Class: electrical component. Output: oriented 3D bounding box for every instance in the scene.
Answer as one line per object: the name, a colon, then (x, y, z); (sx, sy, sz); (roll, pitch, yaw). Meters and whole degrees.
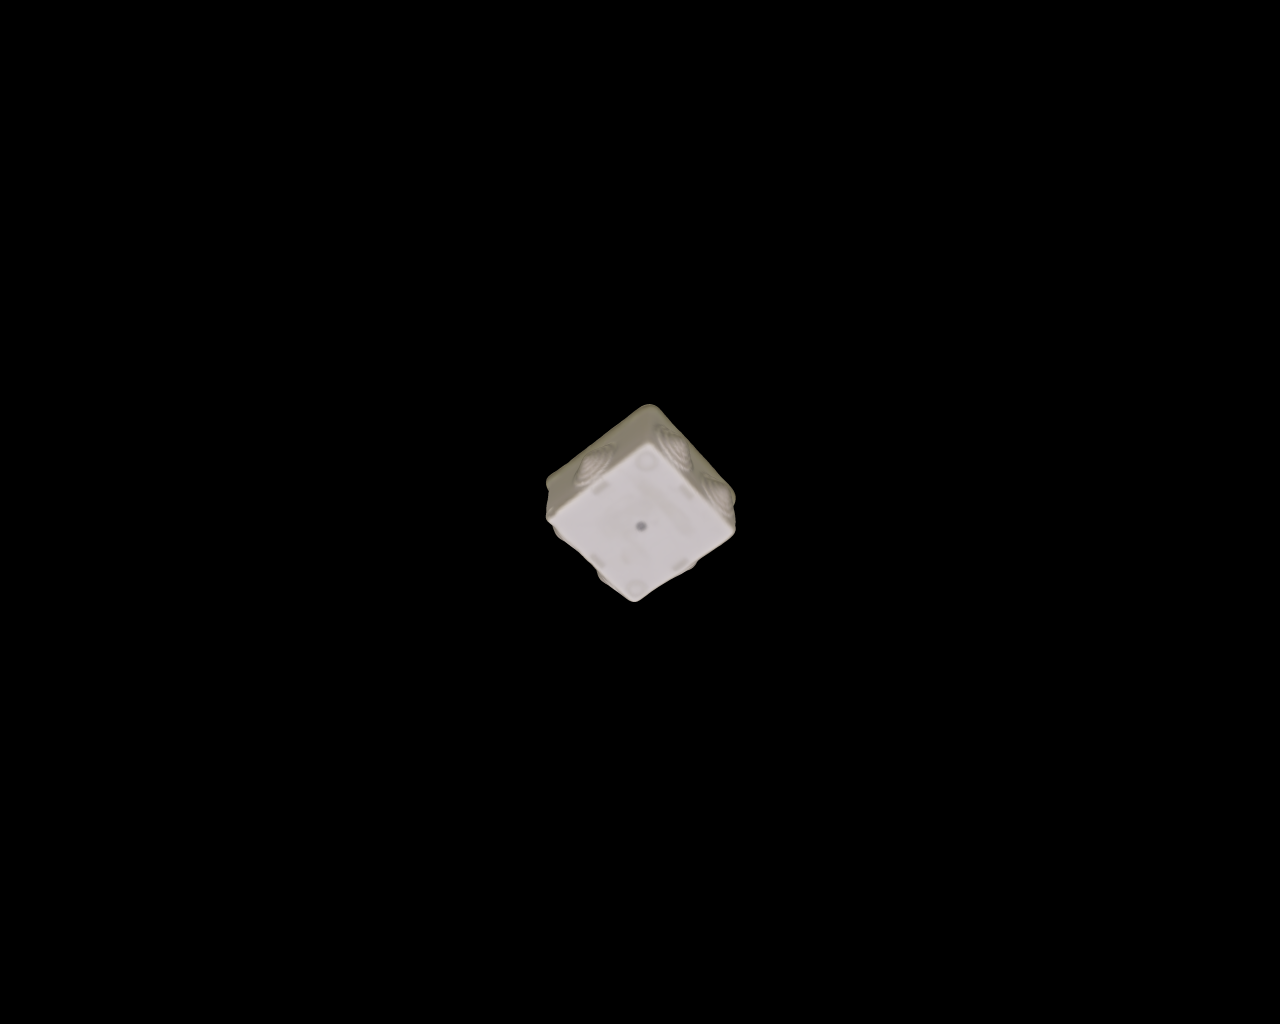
electrical component: (0.001, -0.003, 0.650); (0.099, 0.099, 0.048); (-36, 24, 18)
